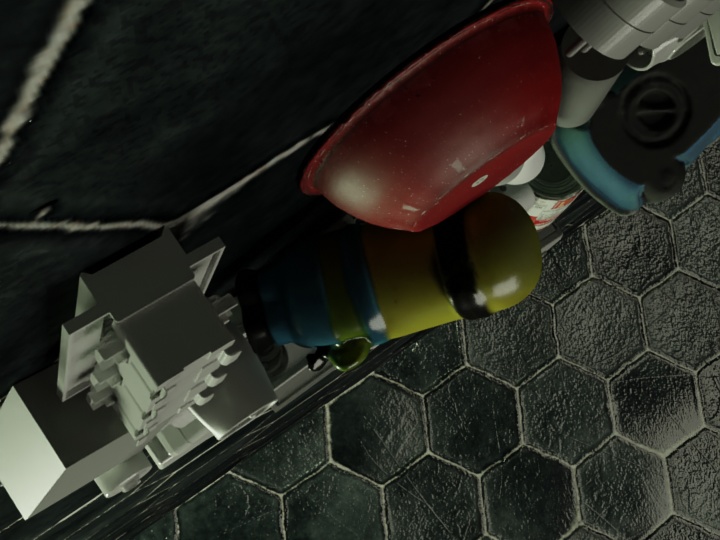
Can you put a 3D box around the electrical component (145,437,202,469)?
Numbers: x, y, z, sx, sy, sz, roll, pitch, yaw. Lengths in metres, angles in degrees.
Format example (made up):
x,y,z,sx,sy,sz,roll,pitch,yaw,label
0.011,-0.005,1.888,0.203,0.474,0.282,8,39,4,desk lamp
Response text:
x,y,z,sx,sy,sz,roll,pitch,yaw,label
-0.160,0.137,0.941,0.066,0.047,0.076,-33,172,-18,electrical component

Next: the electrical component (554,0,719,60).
x,y,z,sx,sy,sz,roll,pitch,yaw,label
0.134,-0.132,0.542,0.074,0.052,0.138,-41,171,38,electrical component

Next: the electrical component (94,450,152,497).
x,y,z,sx,sy,sz,roll,pitch,yaw,label
-0.164,0.113,0.692,0.044,0.065,0.044,-35,171,-7,electrical component

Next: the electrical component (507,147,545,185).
x,y,z,sx,sy,sz,roll,pitch,yaw,label
0.111,-0.090,0.753,0.044,0.044,0.065,-35,168,-5,electrical component

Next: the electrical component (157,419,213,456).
x,y,z,sx,sy,sz,roll,pitch,yaw,label
-0.111,0.085,0.775,0.061,0.061,0.096,-40,171,28,electrical component

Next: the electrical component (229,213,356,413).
x,y,z,sx,sy,sz,roll,pitch,yaw,label
-0.033,0.025,0.715,0.121,0.078,0.063,-37,-166,8,electrical component

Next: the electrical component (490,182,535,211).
x,y,z,sx,sy,sz,roll,pitch,yaw,label
0.096,-0.050,0.878,0.059,0.053,0.095,-34,172,-13,electrical component

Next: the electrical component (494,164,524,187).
x,y,z,sx,sy,sz,roll,pitch,yaw,label
0.076,-0.074,0.686,0.043,0.043,0.081,-38,172,20,electrical component

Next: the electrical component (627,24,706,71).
x,y,z,sx,sy,sz,roll,pitch,yaw,label
0.194,-0.157,0.686,0.077,0.044,0.079,-34,172,-14,electrical component

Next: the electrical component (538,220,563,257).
x,y,z,sx,sy,sz,roll,pitch,yaw,label
0.139,-0.037,0.991,0.062,0.096,0.061,-32,172,-22,electrical component

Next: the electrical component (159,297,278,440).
x,y,z,sx,sy,sz,roll,pitch,yaw,label
-0.103,0.070,0.657,0.079,0.077,0.043,-37,173,12,electrical component

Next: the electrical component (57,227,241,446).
x,y,z,sx,sy,sz,roll,pitch,yaw,label
-0.101,0.037,0.515,0.079,0.063,0.121,-32,172,-25,electrical component

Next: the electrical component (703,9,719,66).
x,y,z,sx,sy,sz,roll,pitch,yaw,label
0.224,-0.167,0.596,0.061,0.096,0.062,-29,-161,-39,electrical component
